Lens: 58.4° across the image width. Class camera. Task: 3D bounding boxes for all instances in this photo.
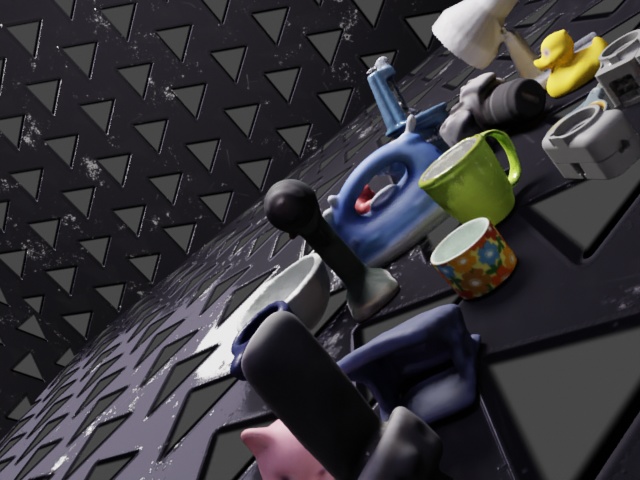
[{"bbox_3d":[0.275,-0.208,0.908,0.143,0.101,0.136,-44,13,-12],"label":"camera"}]

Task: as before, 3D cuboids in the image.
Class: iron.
[{"bbox_3d":[0.091,-0.058,0.854,0.258,0.141,0.118,-40,13,5],"label":"iron"}]

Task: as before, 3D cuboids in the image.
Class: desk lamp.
[{"bbox_3d":[0.328,-0.354,0.976,0.203,0.214,0.118,-33,16,33],"label":"desk lamp"}]

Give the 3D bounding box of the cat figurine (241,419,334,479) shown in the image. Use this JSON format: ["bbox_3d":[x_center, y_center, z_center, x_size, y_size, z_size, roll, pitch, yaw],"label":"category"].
[{"bbox_3d":[-0.025,0.184,0.445,0.127,0.118,0.067,-36,14,23],"label":"cat figurine"}]

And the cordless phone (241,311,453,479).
[{"bbox_3d":[-0.001,0.146,0.347,0.094,0.185,0.148,-28,18,44],"label":"cordless phone"}]

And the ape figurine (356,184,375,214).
[{"bbox_3d":[0.082,-0.075,1.049,0.076,0.092,0.078,-33,16,33],"label":"ape figurine"}]

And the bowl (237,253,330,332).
[{"bbox_3d":[-0.041,0.102,0.863,0.167,0.075,0.167,-39,13,11],"label":"bowl"}]

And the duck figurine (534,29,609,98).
[{"bbox_3d":[0.380,-0.282,0.876,0.104,0.086,0.077,-32,16,34],"label":"duck figurine"}]

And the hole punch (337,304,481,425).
[{"bbox_3d":[0.074,0.100,0.498,0.108,0.091,0.101,-34,15,31],"label":"hole punch"}]

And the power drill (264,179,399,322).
[{"bbox_3d":[0.007,0.003,0.748,0.075,0.208,0.229,-41,13,2],"label":"power drill"}]

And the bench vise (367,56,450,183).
[{"bbox_3d":[0.149,-0.210,1.010,0.121,0.220,0.208,-30,17,41],"label":"bench vise"}]

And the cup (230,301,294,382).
[{"bbox_3d":[-0.054,0.146,0.710,0.091,0.095,0.118,-30,17,40],"label":"cup"}]
